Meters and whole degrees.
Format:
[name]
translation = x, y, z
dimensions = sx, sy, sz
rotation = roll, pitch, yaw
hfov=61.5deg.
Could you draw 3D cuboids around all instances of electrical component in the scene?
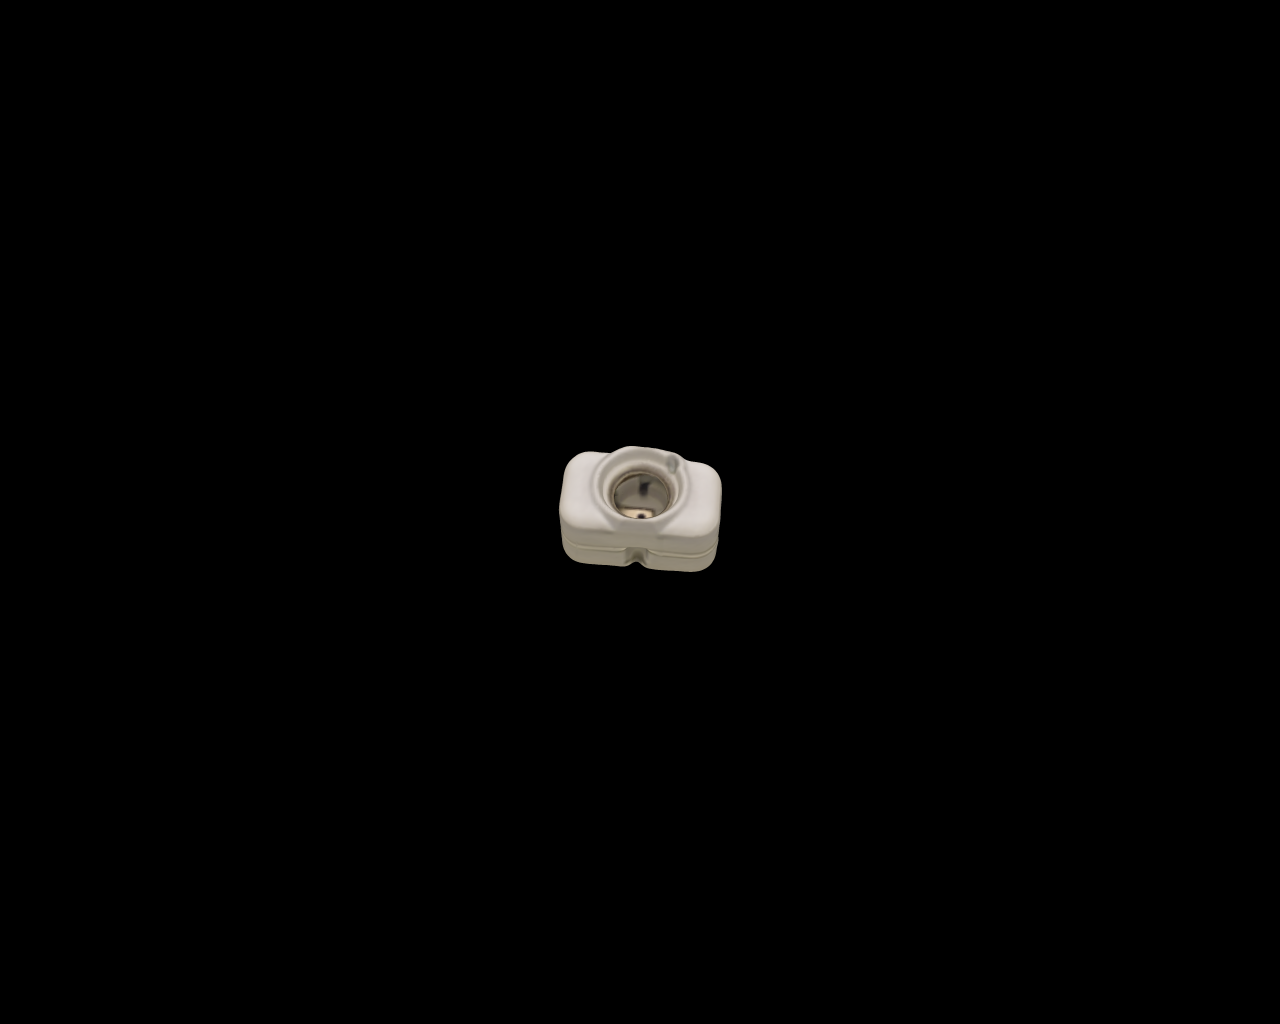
[electrical component]
translation = 0.001, -0.003, 0.650
dimensions = 0.095, 0.054, 0.059
rotation = 5, -31, 3
